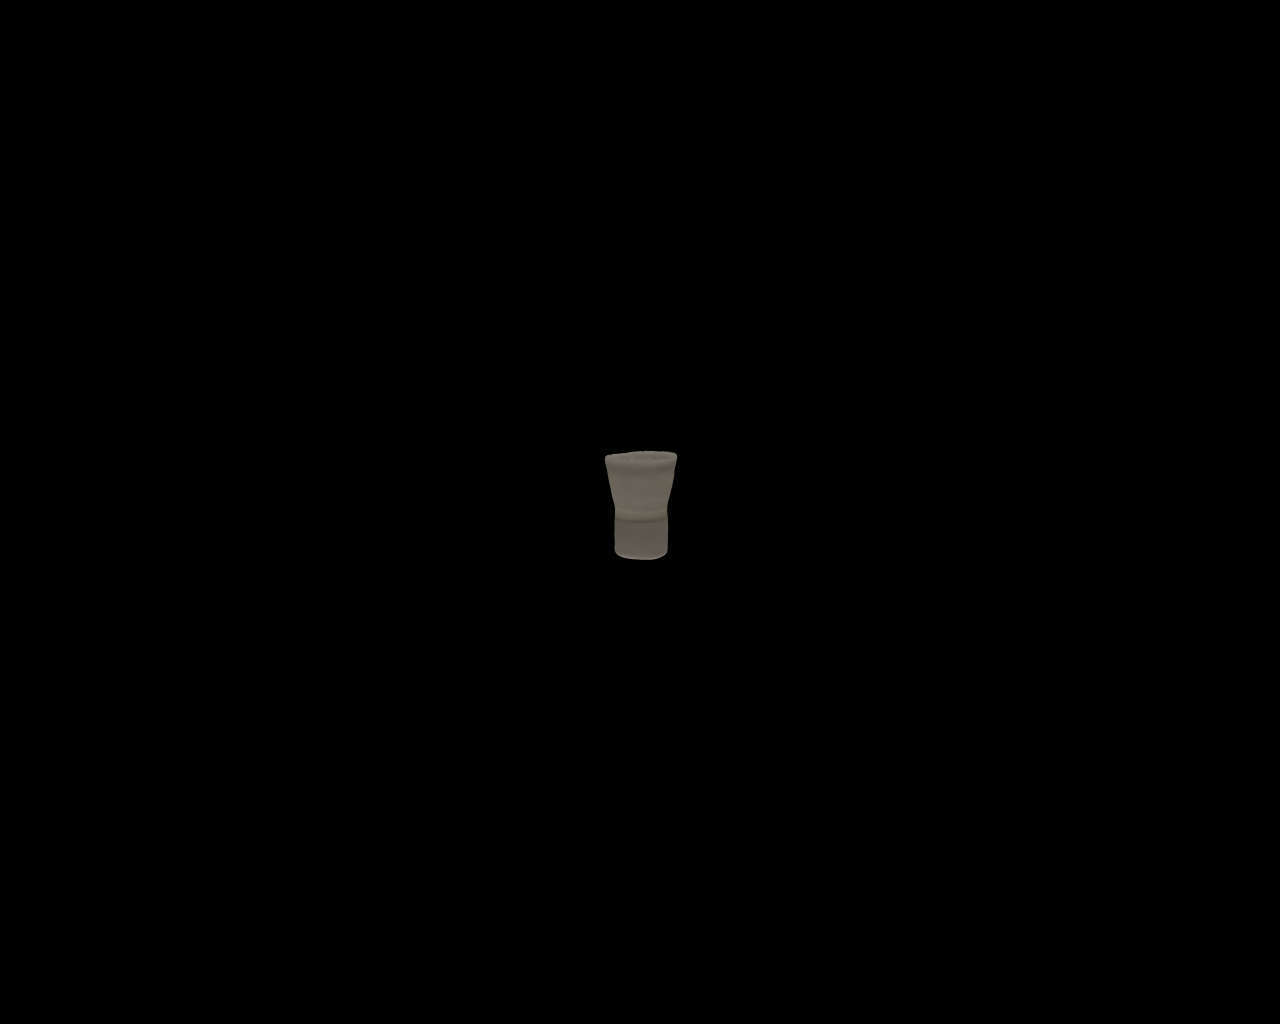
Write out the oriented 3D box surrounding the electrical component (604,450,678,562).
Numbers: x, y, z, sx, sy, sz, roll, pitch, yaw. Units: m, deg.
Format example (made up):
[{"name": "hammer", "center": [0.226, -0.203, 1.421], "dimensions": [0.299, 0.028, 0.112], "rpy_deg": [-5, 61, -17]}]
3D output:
[{"name": "electrical component", "center": [0.001, -0.003, 0.650], "dimensions": [0.044, 0.065, 0.044], "rpy_deg": [0, 11, 0]}]
